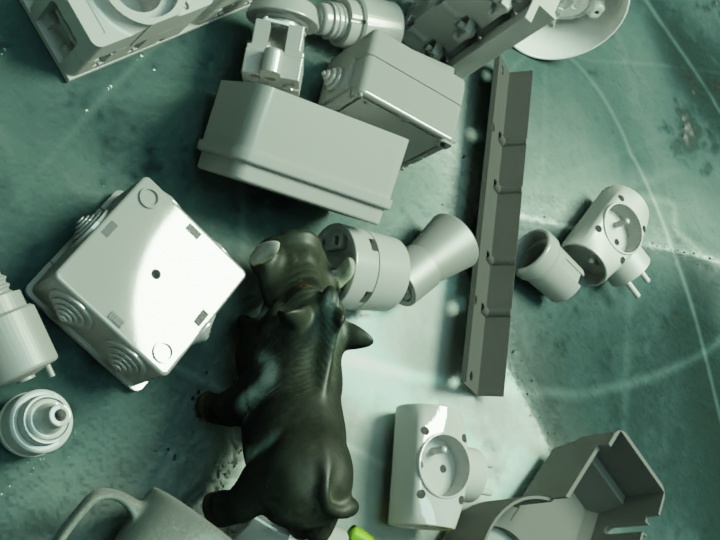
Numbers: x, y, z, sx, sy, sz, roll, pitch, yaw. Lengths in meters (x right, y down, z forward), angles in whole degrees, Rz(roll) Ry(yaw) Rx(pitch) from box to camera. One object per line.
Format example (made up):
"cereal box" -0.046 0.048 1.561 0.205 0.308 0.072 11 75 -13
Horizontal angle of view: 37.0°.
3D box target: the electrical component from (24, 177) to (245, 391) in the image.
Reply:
"electrical component" -0.126 0.007 0.619 0.099 0.048 0.099 46 57 -16

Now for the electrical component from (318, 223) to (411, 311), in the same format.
"electrical component" 0.000 0.000 0.704 0.047 0.055 0.055 9 73 -36

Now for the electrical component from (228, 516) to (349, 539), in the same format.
"electrical component" -0.045 0.159 0.640 0.065 0.044 0.044 35 61 -16

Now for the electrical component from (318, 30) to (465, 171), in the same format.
"electrical component" 0.016 -0.122 0.741 0.096 0.062 0.061 25 65 -27

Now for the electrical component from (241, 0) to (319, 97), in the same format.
"electrical component" -0.053 -0.146 0.697 0.048 0.066 0.055 10 83 -3

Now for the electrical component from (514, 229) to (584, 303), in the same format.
"electrical component" 0.141 -0.002 0.808 0.046 0.040 0.040 39 59 -27

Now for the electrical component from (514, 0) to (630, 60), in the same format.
"electrical component" 0.161 -0.219 0.846 0.099 0.099 0.064 18 62 -29

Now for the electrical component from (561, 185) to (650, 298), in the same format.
"electrical component" 0.203 -0.014 0.849 0.079 0.044 0.077 51 56 -13

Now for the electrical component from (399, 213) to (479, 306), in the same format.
"electrical component" 0.045 -0.005 0.743 0.065 0.044 0.044 -37 99 -30

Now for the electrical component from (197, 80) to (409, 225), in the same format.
"electrical component" -0.037 -0.073 0.677 0.113 0.078 0.057 17 92 -30

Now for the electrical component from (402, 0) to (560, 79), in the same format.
"electrical component" 0.084 -0.187 0.767 0.063 0.121 0.078 37 60 -18

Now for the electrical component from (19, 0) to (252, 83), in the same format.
"electrical component" -0.122 -0.206 0.671 0.186 0.060 0.105 -34 97 -35

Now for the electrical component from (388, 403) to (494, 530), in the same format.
"electrical component" 0.058 0.133 0.713 0.079 0.044 0.077 15 70 -30

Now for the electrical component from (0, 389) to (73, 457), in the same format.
"electrical component" -0.167 0.079 0.564 0.035 0.061 0.035 9 73 -32

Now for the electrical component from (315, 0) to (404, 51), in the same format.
"electrical component" -0.005 -0.172 0.753 0.078 0.040 0.040 1 77 -33

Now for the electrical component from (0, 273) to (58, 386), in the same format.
"electrical component" -0.193 0.027 0.574 0.040 0.040 0.078 -26 93 -36
